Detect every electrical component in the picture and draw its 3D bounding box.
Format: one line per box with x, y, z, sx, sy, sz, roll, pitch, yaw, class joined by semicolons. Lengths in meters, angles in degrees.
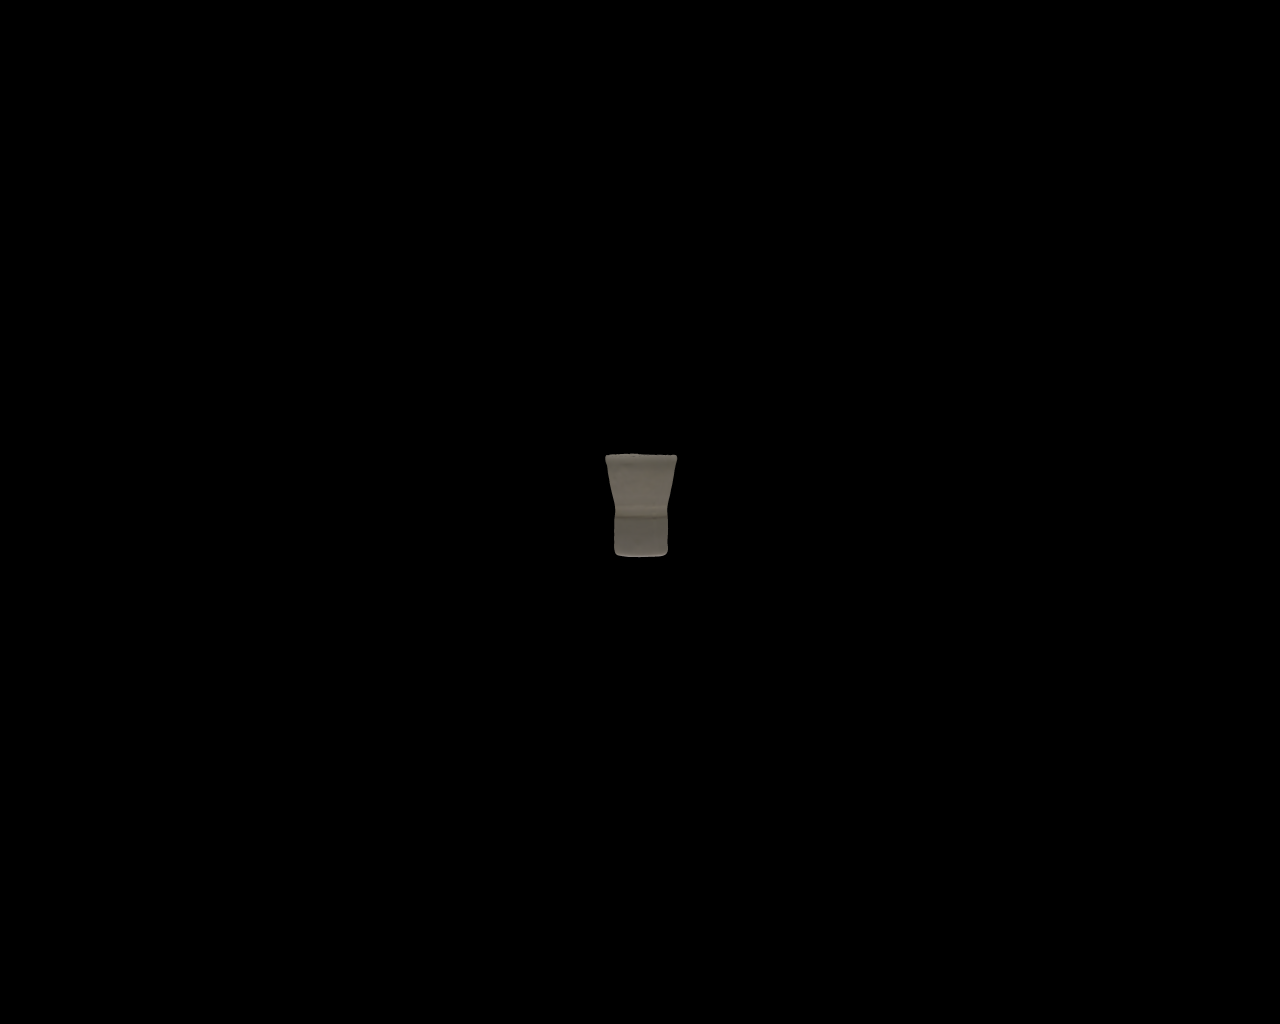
0.001;-0.003;0.650;0.044;0.065;0.044;0;2;0;electrical component
